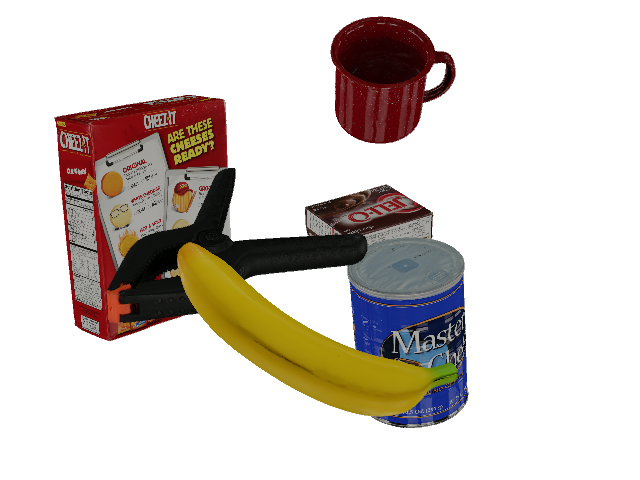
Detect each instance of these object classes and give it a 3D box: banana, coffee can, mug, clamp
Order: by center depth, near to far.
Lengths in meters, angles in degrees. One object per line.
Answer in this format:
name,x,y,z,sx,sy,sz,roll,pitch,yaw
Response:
banana,-0.016,0.061,0.659,0.198,0.037,0.069,26,24,12
clamp,-0.090,0.006,0.850,0.209,0.036,0.165,-24,41,-35
coffee can,0.080,0.082,0.964,0.103,0.140,0.103,-5,27,2
mug,0.066,-0.146,0.979,0.117,0.093,0.081,-11,-37,-9

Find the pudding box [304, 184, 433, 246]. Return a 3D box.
pudding box,0.053,-0.019,1.165,0.113,0.039,0.090,-19,31,-25

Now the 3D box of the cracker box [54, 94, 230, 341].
cracker box,-0.171,-0.027,1.059,0.072,0.214,0.163,13,22,42
